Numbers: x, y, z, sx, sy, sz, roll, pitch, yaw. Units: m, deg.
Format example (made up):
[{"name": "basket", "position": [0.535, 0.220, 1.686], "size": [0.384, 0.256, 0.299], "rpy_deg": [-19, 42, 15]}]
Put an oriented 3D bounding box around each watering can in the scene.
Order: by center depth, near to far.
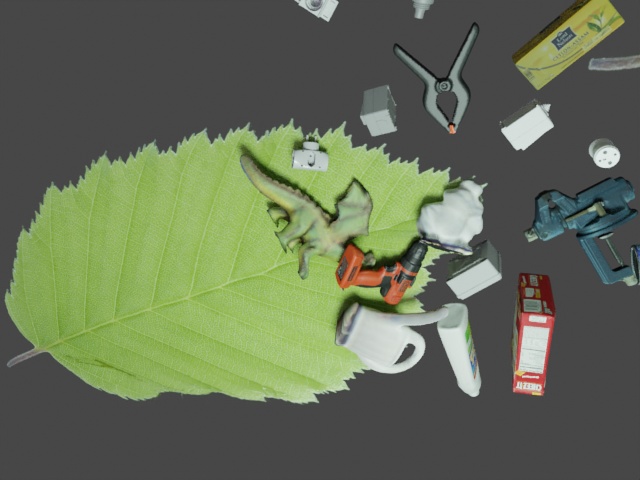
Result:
[{"name": "watering can", "position": [0.160, 0.220, 1.263], "size": [0.224, 0.106, 0.339], "rpy_deg": [24, 137, 2]}]

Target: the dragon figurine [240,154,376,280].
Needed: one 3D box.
[{"name": "dragon figurine", "position": [0.004, -0.061, 1.210], "size": [0.242, 0.124, 0.405], "rpy_deg": [-25, 109, 7]}]

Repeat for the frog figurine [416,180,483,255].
[{"name": "frog figurine", "position": [0.288, -0.055, 1.126], "size": [0.138, 0.121, 0.160], "rpy_deg": [15, 83, 18]}]
